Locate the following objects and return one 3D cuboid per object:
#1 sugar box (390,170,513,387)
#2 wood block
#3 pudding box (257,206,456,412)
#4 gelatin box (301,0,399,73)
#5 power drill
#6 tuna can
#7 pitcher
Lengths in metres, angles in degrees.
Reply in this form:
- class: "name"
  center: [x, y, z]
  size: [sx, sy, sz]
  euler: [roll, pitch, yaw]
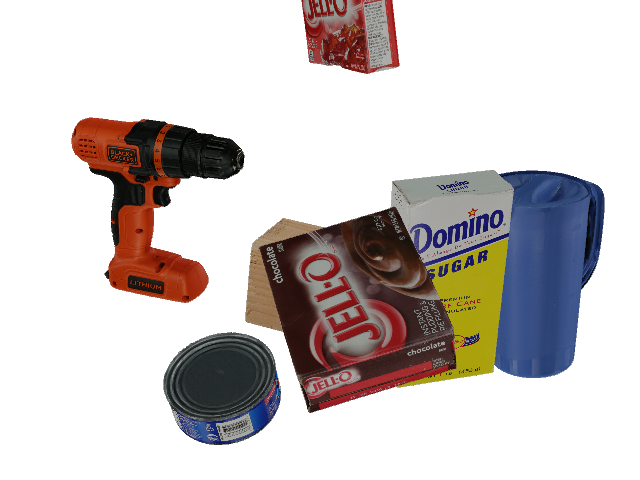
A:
- class: "sugar box"
  center: [0.104, 0.033, 0.885]
  size: [0.093, 0.176, 0.048]
  euler: [-8, 31, -15]
- class: "wood block"
  center: [0.038, 0.052, 1.076]
  size: [0.206, 0.091, 0.090]
  euler: [14, 23, 16]
- class: "pudding box"
  center: [0.020, 0.038, 0.626]
  size: [0.090, 0.039, 0.113]
  euler: [-16, 41, -4]
- class: "gelatin box"
  center: [0.018, -0.160, 0.752]
  size: [0.030, 0.073, 0.089]
  euler: [-17, 22, -25]
- class: "power drill"
  center: [-0.159, -0.032, 1.086]
  size: [0.185, 0.188, 0.057]
  euler: [11, 30, 21]
- class: "tuna can"
  center: [-0.073, 0.112, 0.808]
  size: [0.086, 0.034, 0.086]
  euler: [-6, 41, 5]
- class: "pitcher"
  center: [0.272, 0.040, 1.325]
  size: [0.149, 0.243, 0.144]
  euler: [2, 24, 15]
